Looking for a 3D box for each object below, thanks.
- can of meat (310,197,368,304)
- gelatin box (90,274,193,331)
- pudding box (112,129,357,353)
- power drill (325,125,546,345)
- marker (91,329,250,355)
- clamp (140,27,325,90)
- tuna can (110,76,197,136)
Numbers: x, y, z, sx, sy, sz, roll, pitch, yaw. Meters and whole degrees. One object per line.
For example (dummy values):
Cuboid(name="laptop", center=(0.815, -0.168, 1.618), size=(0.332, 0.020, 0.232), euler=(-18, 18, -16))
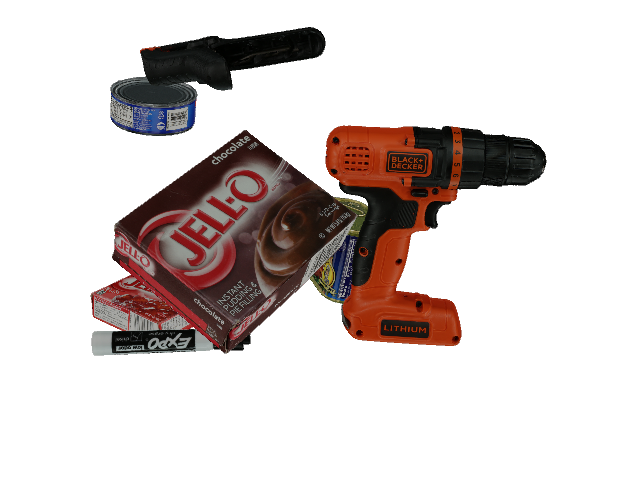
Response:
Cuboid(name="can of meat", center=(0.025, 0.011, 1.117), size=(0.057, 0.084, 0.102), euler=(5, 20, -19))
Cuboid(name="gelatin box", center=(-0.164, 0.062, 1.027), size=(0.089, 0.030, 0.073), euler=(20, 29, 29))
Cuboid(name="pudding box", center=(-0.049, -0.002, 0.611), size=(0.090, 0.039, 0.113), euler=(38, 51, 14))
Cuboid(name="power drill", center=(0.092, -0.006, 0.911), size=(0.184, 0.188, 0.057), euler=(4, 16, 0))
Cuboid(name="marker", center=(-0.114, 0.077, 0.822), size=(0.121, 0.020, 0.020), euler=(-2, 0, -1))
Cuboid(name="clamp", center=(-0.081, -0.152, 0.882), size=(0.120, 0.039, 0.172), euler=(-18, 21, -35))
Cuboid(name="tuna can", center=(-0.167, -0.134, 1.067), size=(0.086, 0.034, 0.086), euler=(6, 26, -3))
